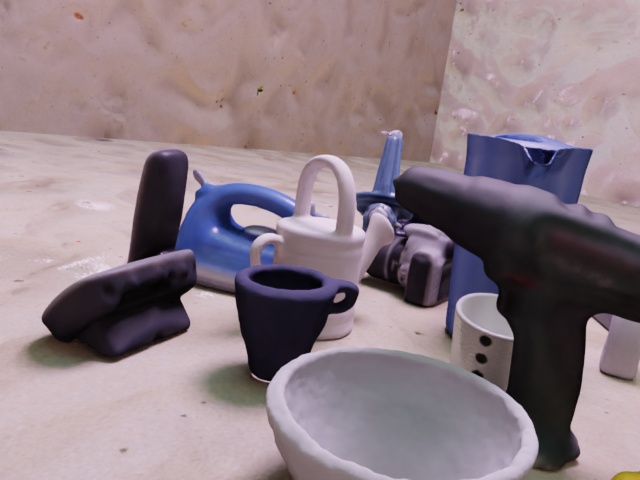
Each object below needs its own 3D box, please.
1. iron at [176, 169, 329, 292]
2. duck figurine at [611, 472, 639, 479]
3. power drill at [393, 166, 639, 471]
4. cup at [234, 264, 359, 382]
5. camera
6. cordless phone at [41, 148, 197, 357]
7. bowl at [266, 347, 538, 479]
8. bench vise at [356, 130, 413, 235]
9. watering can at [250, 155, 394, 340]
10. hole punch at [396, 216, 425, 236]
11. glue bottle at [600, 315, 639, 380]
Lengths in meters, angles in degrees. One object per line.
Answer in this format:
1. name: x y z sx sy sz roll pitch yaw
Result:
1. iron: -0.069 -0.006 0.750 0.257 0.141 0.119 11 14 14
2. duck figurine: 0.233 0.152 0.368 0.105 0.086 0.077 -3 17 -39
3. power drill: 0.156 0.060 0.448 0.229 0.208 0.076 11 14 13
4. cup: -0.023 0.078 0.523 0.118 0.095 0.091 2 14 -24
5. camera: 0.138 0.022 0.838 0.136 0.101 0.144 16 16 32
6. cordless phone: -0.183 0.004 0.550 0.094 0.185 0.148 12 14 21
7. bowl: 0.046 0.134 0.364 0.167 0.075 0.167 7 13 -1
8. bench vise: 0.125 -0.078 0.995 0.121 0.220 0.207 5 13 -8
9. watering can: 0.005 0.002 0.644 0.100 0.194 0.173 16 16 32
10. hole punch: 0.188 -0.058 1.231 0.109 0.091 0.101 2 14 -21
11. glue bottle: 0.346 0.061 0.630 0.037 0.173 0.078 13 14 24
